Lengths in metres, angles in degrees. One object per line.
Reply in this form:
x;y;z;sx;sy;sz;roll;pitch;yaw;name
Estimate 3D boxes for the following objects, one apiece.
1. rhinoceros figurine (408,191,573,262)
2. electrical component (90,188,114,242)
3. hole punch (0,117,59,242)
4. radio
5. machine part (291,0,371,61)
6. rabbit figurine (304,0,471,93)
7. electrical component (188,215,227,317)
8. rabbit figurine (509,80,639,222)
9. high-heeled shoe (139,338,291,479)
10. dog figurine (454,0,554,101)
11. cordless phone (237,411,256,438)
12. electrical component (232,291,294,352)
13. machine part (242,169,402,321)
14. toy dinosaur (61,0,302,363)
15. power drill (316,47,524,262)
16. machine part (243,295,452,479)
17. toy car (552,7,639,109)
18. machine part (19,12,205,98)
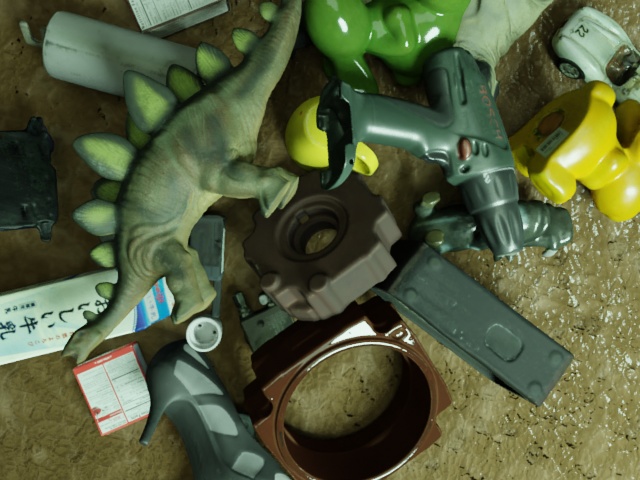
0.202;-0.012;0.641;0.190;0.112;0.073;-4;63;8;rhinoceros figurine
-0.237;-0.025;0.644;0.063;0.021;0.094;-22;92;-4;electrical component
-0.365;-0.063;0.610;0.116;0.092;0.142;-5;89;-35;hole punch
0.166;0.092;0.625;0.229;0.131;0.073;36;86;-5;radio
0.005;-0.281;0.655;0.139;0.039;0.084;-38;102;-5;machine part
0.053;-0.237;0.608;0.170;0.121;0.159;-5;134;-27;rabbit figurine
-0.136;0.028;0.629;0.048;0.075;0.119;4;93;-6;electrical component
0.335;-0.099;0.643;0.173;0.122;0.162;38;100;-17;rabbit figurine
-0.098;0.220;0.621;0.248;0.145;0.086;36;122;-13;high-heeled shoe
0.220;-0.250;0.653;0.172;0.121;0.190;-5;105;-2;dog figurine
-0.078;0.306;0.639;0.147;0.088;0.184;12;74;-4;cordless phone
-0.055;0.103;0.649;0.078;0.045;0.102;-17;92;-6;electrical component
-0.001;-0.002;0.600;0.179;0.056;0.179;-14;52;18;machine part
-0.122;-0.086;0.545;0.198;0.105;0.471;36;83;-2;toy dinosaur
0.105;-0.089;0.547;0.207;0.086;0.232;-3;78;-14;power drill
0.032;0.178;0.611;0.201;0.087;0.201;-34;113;-4;machine part
0.382;-0.207;0.677;0.202;0.056;0.073;38;87;-4;toy car
-0.218;-0.200;0.616;0.243;0.079;0.079;14;90;-5;machine part
